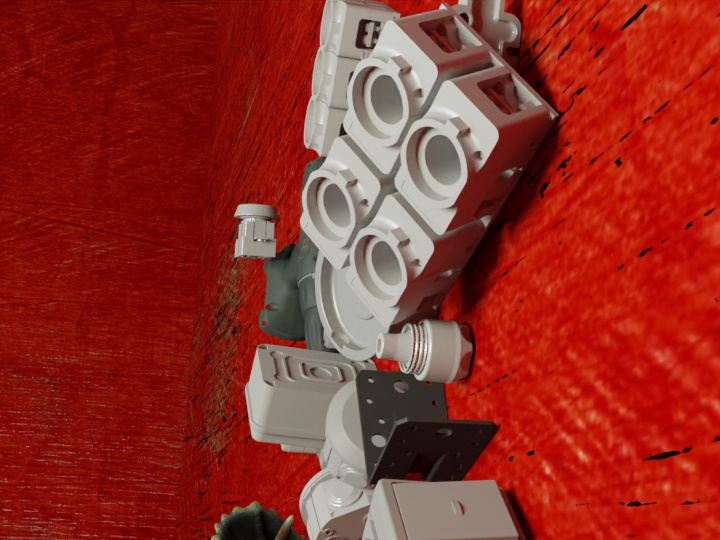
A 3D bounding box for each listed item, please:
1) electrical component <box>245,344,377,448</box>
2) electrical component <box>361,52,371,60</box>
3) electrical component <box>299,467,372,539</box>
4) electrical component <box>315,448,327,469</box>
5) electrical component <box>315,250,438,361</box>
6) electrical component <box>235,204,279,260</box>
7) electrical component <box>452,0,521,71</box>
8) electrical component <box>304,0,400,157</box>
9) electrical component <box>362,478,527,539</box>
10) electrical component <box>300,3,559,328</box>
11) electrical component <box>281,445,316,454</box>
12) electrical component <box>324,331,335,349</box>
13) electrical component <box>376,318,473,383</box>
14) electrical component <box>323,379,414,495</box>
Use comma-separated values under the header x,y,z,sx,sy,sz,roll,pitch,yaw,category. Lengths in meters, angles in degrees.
x,y,z,sx,sy,sz,roll,pitch,yaw,category
-0.041,0.114,0.950,0.078,0.113,0.057,-112,34,-63,electrical component
0.021,-0.155,0.968,0.063,0.042,0.081,107,164,-50,electrical component
-0.004,0.191,0.836,0.051,0.080,0.080,-112,31,-54,electrical component
-0.021,0.158,0.996,0.081,0.043,0.043,-113,32,-64,electrical component
0.018,0.014,0.839,0.108,0.060,0.108,12,104,55,electrical component
-0.112,-0.041,1.163,0.066,0.048,0.055,169,104,-73,electrical component
0.071,-0.146,0.723,0.057,0.058,0.078,-171,87,-74,electrical component
-0.012,-0.193,1.079,0.089,0.062,0.150,-117,36,-67,electrical component
0.042,0.157,0.617,0.061,0.096,0.061,-109,29,-62,electrical component
0.033,-0.060,0.694,0.105,0.060,0.186,50,139,21,electrical component
-0.055,0.134,1.109,0.061,0.061,0.096,-121,39,-68,electrical component
-0.007,0.056,0.976,0.040,0.046,0.040,-174,90,-77,electrical component
0.043,0.054,0.736,0.043,0.062,0.043,-174,90,-76,electrical component
0.012,0.123,0.797,0.051,0.080,0.080,105,165,-52,electrical component
